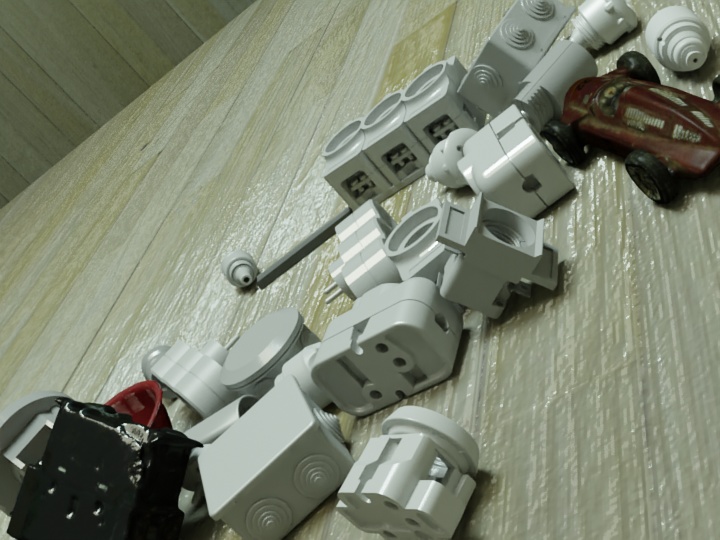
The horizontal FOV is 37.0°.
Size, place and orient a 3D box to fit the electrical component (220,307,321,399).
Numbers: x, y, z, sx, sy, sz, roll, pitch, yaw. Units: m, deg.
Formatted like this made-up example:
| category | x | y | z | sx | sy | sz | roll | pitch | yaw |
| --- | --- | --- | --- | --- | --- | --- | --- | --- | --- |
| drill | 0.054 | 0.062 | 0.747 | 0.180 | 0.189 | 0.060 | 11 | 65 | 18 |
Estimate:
| category | x | y | z | sx | sy | sz | roll | pitch | yaw |
| --- | --- | --- | --- | --- | --- | --- | --- | --- | --- |
| electrical component | -0.065 | 0.072 | 0.833 | 0.080 | 0.051 | 0.080 | -36 | 21 | 16 |

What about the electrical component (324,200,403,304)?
| category | x | y | z | sx | sy | sz | roll | pitch | yaw |
| --- | --- | --- | --- | --- | --- | --- | --- | --- | --- |
| electrical component | 0.000 | 0.000 | 0.854 | 0.074 | 0.052 | 0.138 | -38 | 21 | 12 |

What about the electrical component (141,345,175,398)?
| category | x | y | z | sx | sy | sz | roll | pitch | yaw |
| --- | --- | --- | --- | --- | --- | --- | --- | --- | --- |
| electrical component | -0.184 | 0.097 | 1.019 | 0.040 | 0.040 | 0.046 | -44 | 27 | -4 |

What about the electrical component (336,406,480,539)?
| category | x | y | z | sx | sy | sz | roll | pitch | yaw |
| --- | --- | --- | --- | --- | --- | --- | --- | --- | --- |
| electrical component | 0.029 | 0.111 | 0.576 | 0.078 | 0.058 | 0.057 | -15 | 37 | 52 |

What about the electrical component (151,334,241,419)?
| category | x | y | z | sx | sy | sz | roll | pitch | yaw |
| --- | --- | --- | --- | --- | --- | --- | --- | --- | --- |
| electrical component | -0.125 | 0.084 | 0.917 | 0.073 | 0.052 | 0.138 | -48 | 21 | -13 |

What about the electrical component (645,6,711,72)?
| category | x | y | z | sx | sy | sz | roll | pitch | yaw |
| --- | --- | --- | --- | --- | --- | --- | --- | --- | --- |
| electrical component | 0.231 | -0.161 | 0.770 | 0.040 | 0.040 | 0.078 | -36 | 22 | 19 |

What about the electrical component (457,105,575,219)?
| category | x | y | z | sx | sy | sz | roll | pitch | yaw |
| --- | --- | --- | --- | --- | --- | --- | --- | --- | --- |
| electrical component | 0.112 | -0.075 | 0.796 | 0.059 | 0.053 | 0.095 | -38 | 21 | 13 |

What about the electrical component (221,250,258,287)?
| category | x | y | z | sx | sy | sz | roll | pitch | yaw |
| --- | --- | --- | --- | --- | --- | --- | --- | --- | --- |
| electrical component | -0.121 | 0.002 | 1.100 | 0.035 | 0.035 | 0.061 | -43 | 23 | -1 |

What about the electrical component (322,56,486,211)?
| category | x | y | z | sx | sy | sz | roll | pitch | yaw |
| --- | --- | --- | --- | --- | --- | --- | --- | --- | --- |
| electrical component | 0.041 | -0.130 | 1.025 | 0.150 | 0.061 | 0.089 | -31 | 23 | 28 |

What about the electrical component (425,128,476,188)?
| category | x | y | z | sx | sy | sz | roll | pitch | yaw |
| --- | --- | --- | --- | --- | --- | --- | --- | --- | --- |
| electrical component | 0.078 | -0.089 | 0.903 | 0.048 | 0.048 | 0.062 | -53 | 16 | -25 |

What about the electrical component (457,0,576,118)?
| category | x | y | z | sx | sy | sz | roll | pitch | yaw |
| --- | --- | --- | --- | --- | --- | --- | --- | --- | --- |
| electrical component | 0.135 | -0.191 | 0.946 | 0.099 | 0.048 | 0.099 | -54 | -2 | -29 |

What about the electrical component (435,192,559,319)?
| category | x | y | z | sx | sy | sz | roll | pitch | yaw |
| --- | --- | --- | --- | --- | --- | --- | --- | --- | --- |
| electrical component | 0.083 | -0.007 | 0.688 | 0.042 | 0.081 | 0.063 | -72 | 7 | -54 |

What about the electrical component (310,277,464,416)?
| category | x | y | z | sx | sy | sz | roll | pitch | yaw |
| --- | --- | --- | --- | --- | --- | --- | --- | --- | --- |
| electrical component | 0.019 | 0.049 | 0.720 | 0.095 | 0.053 | 0.059 | -29 | 24 | 33 |

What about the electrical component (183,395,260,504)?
| category | x | y | z | sx | sy | sz | roll | pitch | yaw |
| --- | --- | --- | --- | --- | --- | --- | --- | --- | --- |
| electrical component | -0.105 | 0.139 | 0.785 | 0.077 | 0.043 | 0.079 | -33 | 23 | 24 |

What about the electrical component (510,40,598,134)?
| category | x | y | z | sx | sy | sz | roll | pitch | yaw |
| --- | --- | --- | --- | --- | --- | --- | --- | --- | --- |
| electrical component | 0.152 | -0.143 | 0.873 | 0.081 | 0.043 | 0.043 | -49 | 21 | -16 |

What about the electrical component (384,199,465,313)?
| category | x | y | z | sx | sy | sz | roll | pitch | yaw |
| --- | --- | --- | --- | --- | --- | --- | --- | --- | --- |
| electrical component | 0.055 | -0.010 | 0.769 | 0.050 | 0.055 | 0.089 | -39 | 21 | 9 |

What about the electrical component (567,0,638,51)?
| category | x | y | z | sx | sy | sz | roll | pitch | yaw |
| --- | --- | --- | --- | --- | --- | --- | --- | --- | --- |
| electrical component | 0.200 | -0.208 | 0.914 | 0.062 | 0.048 | 0.048 | -42 | 19 | 23 |

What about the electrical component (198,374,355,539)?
| category | x | y | z | sx | sy | sz | roll | pitch | yaw |
| --- | --- | --- | --- | --- | --- | --- | --- | --- | --- |
| electrical component | -0.055 | 0.127 | 0.708 | 0.100 | 0.048 | 0.099 | -42 | 20 | 0 |

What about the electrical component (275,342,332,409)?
| category | x | y | z | sx | sy | sz | roll | pitch | yaw |
| --- | --- | --- | --- | --- | --- | --- | --- | --- | --- |
| electrical component | -0.042 | 0.084 | 0.776 | 0.062 | 0.043 | 0.043 | -37 | 21 | 17 |
